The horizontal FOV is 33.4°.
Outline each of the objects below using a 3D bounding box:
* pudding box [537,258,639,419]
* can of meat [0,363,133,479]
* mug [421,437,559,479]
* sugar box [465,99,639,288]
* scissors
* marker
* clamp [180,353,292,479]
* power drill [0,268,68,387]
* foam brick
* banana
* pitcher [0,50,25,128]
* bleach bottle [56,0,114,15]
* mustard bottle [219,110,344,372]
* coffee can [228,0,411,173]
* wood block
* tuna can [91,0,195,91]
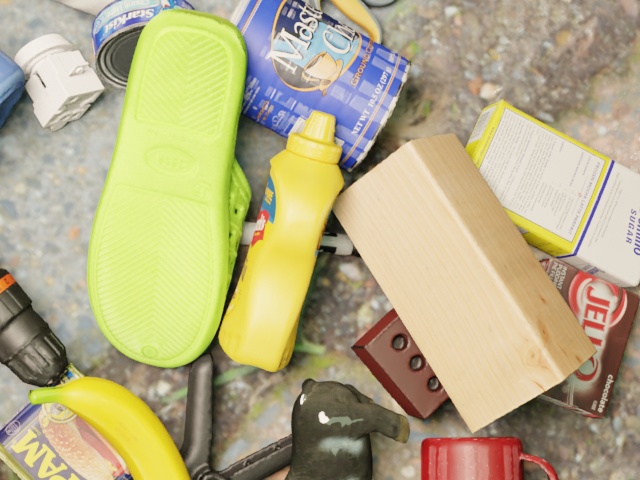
[{"bbox_3d":[0.210,0.083,0.899,0.090,0.039,0.113,22,81,-10],"label":"pudding box"},{"bbox_3d":[-0.186,0.155,0.805,0.084,0.057,0.102,-44,94,-14],"label":"can of meat"},{"bbox_3d":[0.132,0.197,0.841,0.117,0.093,0.081,-6,78,28],"label":"mug"},{"bbox_3d":[0.203,-0.037,0.907,0.176,0.048,0.093,28,79,-11],"label":"sugar box"},{"bbox_3d":[-0.007,-0.240,0.872,0.096,0.016,0.201,-46,110,-14],"label":"scissors"},{"bbox_3d":[-0.006,0.001,0.873,0.121,0.020,0.020,7,84,-11],"label":"marker"},{"bbox_3d":[-0.092,0.177,0.830,0.120,0.039,0.171,42,75,-6],"label":"clamp"},{"bbox_3d":[-0.302,0.079,0.772,0.187,0.057,0.184,-41,94,-2],"label":"power drill"},{"bbox_3d":[0.072,0.099,0.864,0.053,0.051,0.078,-42,94,-12],"label":"foam brick"},{"bbox_3d":[-0.130,0.170,0.768,0.069,0.037,0.198,-36,101,-23],"label":"banana"},{"bbox_3d":[-0.334,-0.159,0.762,0.242,0.149,0.145,38,79,-9],"label":"pitcher"},{"bbox_3d":[-0.227,-0.225,0.819,0.250,0.103,0.068,23,84,-17],"label":"bleach bottle"},{"bbox_3d":[-0.024,-0.004,0.805,0.058,0.096,0.192,16,101,-7],"label":"mustard bottle"},{"bbox_3d":[-0.014,-0.130,0.841,0.140,0.103,0.103,28,80,-8],"label":"coffee can"},{"bbox_3d":[0.111,0.029,0.824,0.091,0.090,0.206,-38,79,30],"label":"wood block"},{"bbox_3d":[-0.132,-0.152,0.820,0.086,0.086,0.034,-8,64,-12],"label":"tuna can"}]
